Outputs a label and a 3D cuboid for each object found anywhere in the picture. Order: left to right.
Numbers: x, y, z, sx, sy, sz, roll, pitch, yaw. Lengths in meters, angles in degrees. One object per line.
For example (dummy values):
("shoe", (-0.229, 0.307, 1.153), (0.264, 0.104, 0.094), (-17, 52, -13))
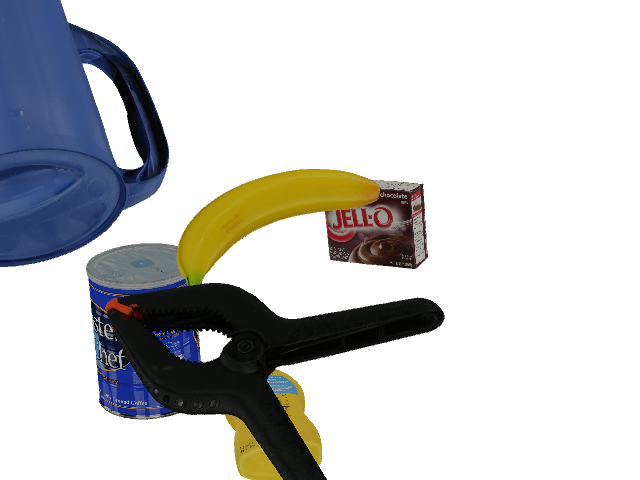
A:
("pitcher", (-0.216, -0.114, 0.753), (0.145, 0.243, 0.149), (-28, -29, 16))
("coffee can", (-0.167, 0.085, 1.026), (0.103, 0.140, 0.103), (-1, 20, 0))
("clamp", (-0.035, 0.070, 0.668), (0.210, 0.164, 0.036), (22, -36, 23))
("mustard bottle", (-0.064, 0.200, 1.254), (0.096, 0.058, 0.192), (-9, 29, -10))
("banana", (-0.043, -0.017, 0.848), (0.197, 0.069, 0.037), (-32, -9, -27))
("pudding box", (0.061, -0.021, 1.181), (0.114, 0.090, 0.039), (5, 22, 29))
